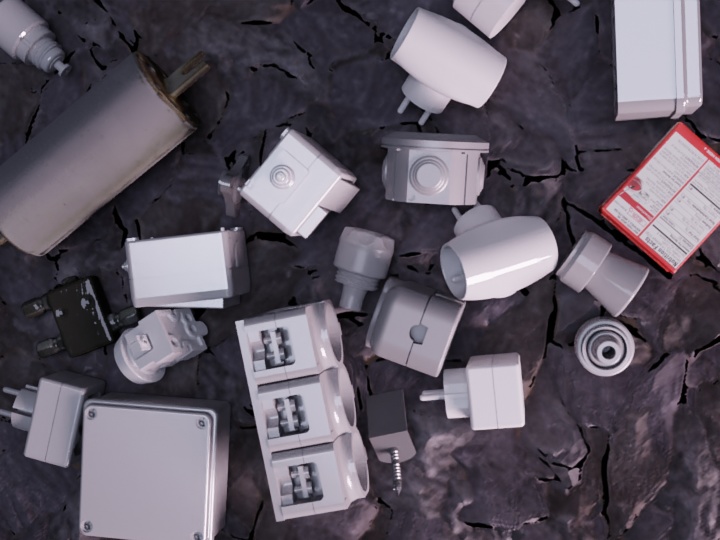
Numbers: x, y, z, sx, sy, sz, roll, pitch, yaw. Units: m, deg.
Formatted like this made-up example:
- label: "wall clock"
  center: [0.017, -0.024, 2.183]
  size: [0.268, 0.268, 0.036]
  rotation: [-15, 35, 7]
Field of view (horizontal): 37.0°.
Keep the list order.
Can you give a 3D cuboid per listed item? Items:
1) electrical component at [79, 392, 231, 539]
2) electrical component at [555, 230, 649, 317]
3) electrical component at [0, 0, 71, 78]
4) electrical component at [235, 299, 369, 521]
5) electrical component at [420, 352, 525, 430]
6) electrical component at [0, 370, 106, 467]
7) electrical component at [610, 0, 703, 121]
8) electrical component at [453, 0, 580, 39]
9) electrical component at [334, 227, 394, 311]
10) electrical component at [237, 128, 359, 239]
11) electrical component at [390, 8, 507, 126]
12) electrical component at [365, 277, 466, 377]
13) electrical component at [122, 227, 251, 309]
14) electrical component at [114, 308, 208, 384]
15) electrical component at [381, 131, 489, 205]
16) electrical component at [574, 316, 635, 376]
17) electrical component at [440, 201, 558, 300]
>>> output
- label: "electrical component"
  center: [-0.163, 0.157, 0.856]
  size: [0.109, 0.056, 0.108]
  rotation: [3, 93, 8]
- label: "electrical component"
  center: [0.181, 0.002, 0.805]
  size: [0.055, 0.045, 0.045]
  rotation: [34, 97, 6]
- label: "electrical component"
  center: [-0.265, -0.184, 0.864]
  size: [0.078, 0.040, 0.040]
  rotation: [41, 97, 4]
- label: "electrical component"
  center: [-0.039, 0.102, 0.819]
  size: [0.062, 0.089, 0.150]
  rotation: [-11, 91, 9]
- label: "electrical component"
  center: [0.084, 0.092, 0.813]
  size: [0.077, 0.066, 0.047]
  rotation: [-6, 92, 9]
- label: "electrical component"
  center: [-0.257, 0.115, 0.873]
  size: [0.077, 0.047, 0.065]
  rotation: [14, 94, 7]
- label: "electrical component"
  center: [0.213, -0.166, 0.777]
  size: [0.057, 0.078, 0.113]
  rotation: [-2, 92, 11]
- label: "electrical component"
  center: [0.141, -0.227, 0.797]
  size: [0.074, 0.052, 0.138]
  rotation: [41, 97, 5]
- label: "electrical component"
  center: [0.000, 0.000, 0.832]
  size: [0.043, 0.043, 0.062]
  rotation: [16, 96, 7]
- label: "electrical component"
  center: [-0.044, -0.062, 0.809]
  size: [0.061, 0.096, 0.061]
  rotation: [41, 97, 4]
- label: "electrical component"
  center: [0.057, -0.146, 0.815]
  size: [0.077, 0.044, 0.079]
  rotation: [28, 120, -10]
- label: "electrical component"
  center: [0.041, 0.040, 0.802]
  size: [0.059, 0.095, 0.053]
  rotation: [20, 95, 7]
- label: "electrical component"
  center: [-0.140, 0.002, 0.843]
  size: [0.096, 0.062, 0.061]
  rotation: [-6, 92, 9]
- label: "electrical component"
  center: [-0.161, 0.060, 0.852]
  size: [0.055, 0.066, 0.048]
  rotation: [-32, 76, 24]
- label: "electrical component"
  center: [0.055, -0.077, 0.804]
  size: [0.080, 0.080, 0.051]
  rotation: [4, 98, 8]
- label: "electrical component"
  center: [0.182, 0.058, 0.799]
  size: [0.043, 0.062, 0.043]
  rotation: [0, 93, 8]
- label: "electrical component"
  center: [0.096, -0.022, 0.813]
  size: [0.077, 0.044, 0.079]
  rotation: [-17, 54, -17]
